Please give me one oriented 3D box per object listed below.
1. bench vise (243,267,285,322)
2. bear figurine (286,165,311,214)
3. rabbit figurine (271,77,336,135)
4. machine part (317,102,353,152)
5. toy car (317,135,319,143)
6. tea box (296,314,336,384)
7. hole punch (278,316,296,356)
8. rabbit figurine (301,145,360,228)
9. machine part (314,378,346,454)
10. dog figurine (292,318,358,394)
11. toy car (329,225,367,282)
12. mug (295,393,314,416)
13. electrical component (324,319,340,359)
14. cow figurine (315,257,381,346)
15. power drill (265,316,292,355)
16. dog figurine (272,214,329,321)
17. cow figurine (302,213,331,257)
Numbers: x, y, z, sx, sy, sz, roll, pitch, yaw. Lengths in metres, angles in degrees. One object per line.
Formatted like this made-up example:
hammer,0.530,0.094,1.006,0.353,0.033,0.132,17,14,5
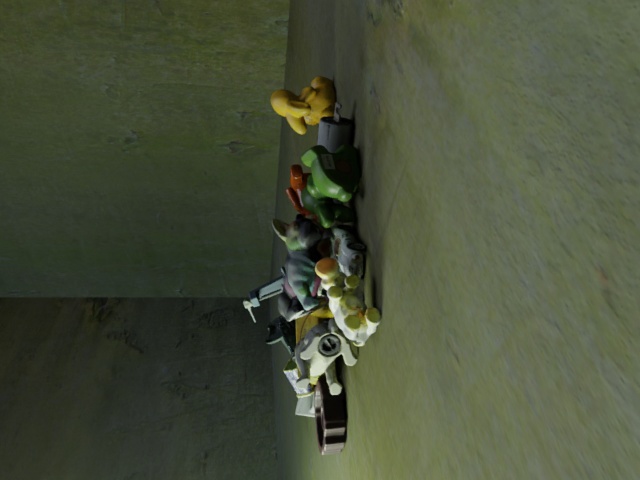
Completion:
bench vise,-0.092,0.118,1.432,0.224,0.241,0.128,-128,17,-63
bear figurine,-0.030,-0.096,1.481,0.132,0.120,0.196,123,145,-67
rabbit figurine,-0.048,-0.354,1.445,0.121,0.173,0.162,106,167,-46
machine part,0.029,-0.193,1.236,0.079,0.079,0.243,-107,19,-63
toy car,0.022,-0.179,1.358,0.089,0.053,0.201,-110,19,-46
tea box,-0.011,0.268,1.352,0.098,0.068,0.169,43,-142,-53
hole punch,-0.046,0.252,1.481,0.142,0.116,0.092,64,176,-3
rabbit figurine,0.021,-0.106,1.169,0.159,0.121,0.170,66,149,15
machine part,0.023,0.419,1.281,0.179,0.056,0.179,180,89,-81
dog figurine,-0.004,0.227,1.188,0.172,0.121,0.191,-63,17,9
toy car,0.055,0.025,1.115,0.202,0.056,0.073,-111,24,-68
mug,-0.022,0.435,1.497,0.109,0.081,0.107,100,176,-69
electrical component,0.029,0.234,1.296,0.078,0.045,0.102,-146,58,-77
cow figurine,0.045,0.114,1.007,0.167,0.068,0.098,59,162,31
power drill,-0.079,0.346,1.654,0.207,0.086,0.232,48,-158,-26
dog figurine,-0.048,0.054,1.199,0.191,0.108,0.219,-36,71,51
cow figurine,-0.003,-0.004,1.311,0.195,0.085,0.127,-121,8,-78
